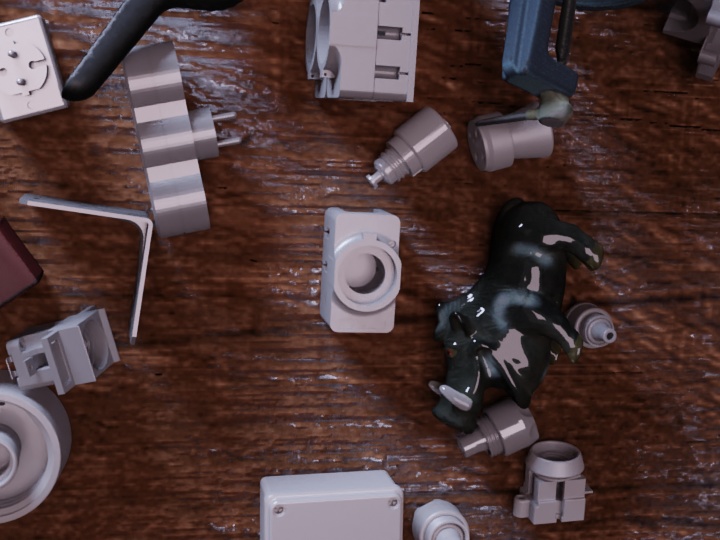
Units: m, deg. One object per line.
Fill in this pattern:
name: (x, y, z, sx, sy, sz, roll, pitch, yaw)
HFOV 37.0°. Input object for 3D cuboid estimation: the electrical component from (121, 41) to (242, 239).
electrical component: (-0.124, -0.097, 0.782, 0.074, 0.052, 0.138, -12, 100, -10)

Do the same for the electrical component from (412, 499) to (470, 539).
electrical component: (0.068, 0.214, 0.868, 0.043, 0.062, 0.043, -2, 99, -12)

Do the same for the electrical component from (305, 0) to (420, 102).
electrical component: (0.002, -0.215, 0.763, 0.060, 0.105, 0.186, 2, 98, -12)

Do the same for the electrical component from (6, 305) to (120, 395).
electrical component: (-0.217, 0.059, 0.780, 0.064, 0.081, 0.042, -10, 102, 13)

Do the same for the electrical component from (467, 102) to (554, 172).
electrical component: (0.117, -0.103, 0.837, 0.055, 0.045, 0.045, -15, 102, -9)

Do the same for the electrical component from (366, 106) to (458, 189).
electrical component: (0.039, -0.091, 0.824, 0.078, 0.040, 0.040, -39, 104, -4)

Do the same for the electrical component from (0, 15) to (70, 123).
electrical component: (-0.234, -0.138, 0.740, 0.047, 0.077, 0.065, -16, 102, -9)

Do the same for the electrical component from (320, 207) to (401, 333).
electrical component: (0.000, 0.000, 0.822, 0.050, 0.056, 0.089, 1, 99, -12)

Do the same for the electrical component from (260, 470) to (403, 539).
electrical component: (-0.024, 0.219, 0.852, 0.109, 0.056, 0.108, -1, 99, -12)

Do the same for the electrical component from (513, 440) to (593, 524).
electrical component: (0.160, 0.175, 0.891, 0.066, 0.048, 0.055, -2, 107, -11)

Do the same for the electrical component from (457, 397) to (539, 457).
electrical component: (0.110, 0.132, 0.874, 0.062, 0.043, 0.043, -24, 103, -7)

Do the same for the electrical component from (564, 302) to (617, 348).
electrical component: (0.189, 0.047, 0.867, 0.035, 0.061, 0.035, -2, 99, -12)

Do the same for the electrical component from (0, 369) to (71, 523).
electrical component: (-0.268, 0.132, 0.783, 0.108, 0.060, 0.108, -2, 99, -12)
